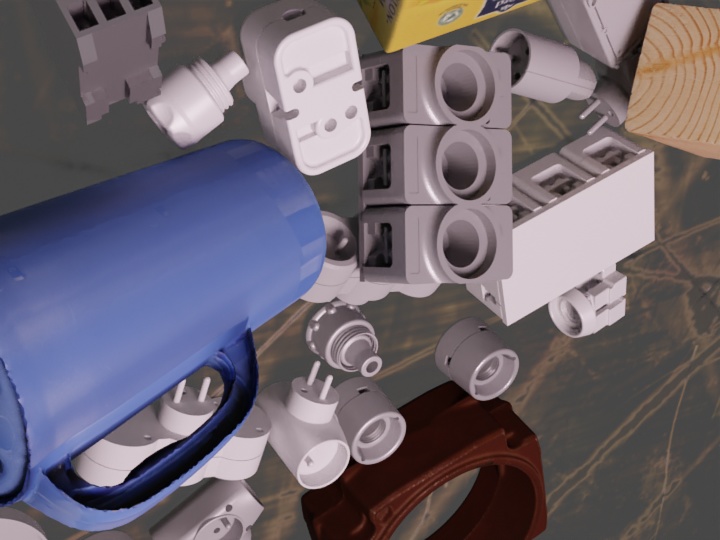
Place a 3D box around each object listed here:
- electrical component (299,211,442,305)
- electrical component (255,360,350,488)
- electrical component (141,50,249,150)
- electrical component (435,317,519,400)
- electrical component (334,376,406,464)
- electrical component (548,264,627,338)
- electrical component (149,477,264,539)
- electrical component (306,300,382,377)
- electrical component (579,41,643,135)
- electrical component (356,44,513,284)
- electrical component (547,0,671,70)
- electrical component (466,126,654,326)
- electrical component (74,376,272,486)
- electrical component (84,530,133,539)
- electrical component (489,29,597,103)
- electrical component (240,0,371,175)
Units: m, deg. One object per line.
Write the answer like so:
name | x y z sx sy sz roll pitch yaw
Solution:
electrical component | 0.000 0.000 0.766 0.138 0.052 0.073 -2 144 -35
electrical component | -0.039 0.105 0.789 0.044 0.077 0.079 5 116 -37
electrical component | -0.094 -0.104 0.634 0.062 0.043 0.043 -40 134 -9
electrical component | 0.098 0.074 0.888 0.055 0.047 0.055 -18 128 -25
electrical component | 0.004 0.120 0.851 0.055 0.047 0.055 -18 128 -25
electrical component | 0.197 0.028 0.930 0.055 0.048 0.066 -30 132 -26
electrical component | -0.109 0.199 0.825 0.077 0.044 0.079 -39 134 -8
electrical component | -0.007 0.054 0.789 0.048 0.062 0.048 -18 128 -25
electrical component | 0.199 -0.136 0.822 0.079 0.043 0.077 -43 134 -3
electrical component | 0.052 -0.067 0.707 0.089 0.062 0.150 -2 93 -34
electrical component | 0.171 -0.193 0.757 0.061 0.061 0.096 -46 142 -1
electrical component | 0.152 -0.038 0.841 0.150 0.062 0.089 -28 132 -17
electrical component | -0.123 0.105 0.746 0.138 0.052 0.073 2 117 -37
electrical component | -0.183 0.228 0.789 0.055 0.047 0.055 -18 128 -25
electrical component | 0.135 -0.143 0.772 0.081 0.043 0.043 6 115 -38
electrical component | -0.035 -0.115 0.658 0.054 0.059 0.095 -27 131 -19
